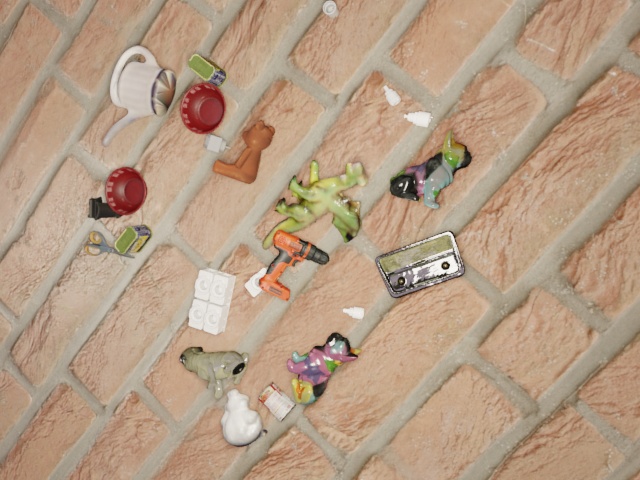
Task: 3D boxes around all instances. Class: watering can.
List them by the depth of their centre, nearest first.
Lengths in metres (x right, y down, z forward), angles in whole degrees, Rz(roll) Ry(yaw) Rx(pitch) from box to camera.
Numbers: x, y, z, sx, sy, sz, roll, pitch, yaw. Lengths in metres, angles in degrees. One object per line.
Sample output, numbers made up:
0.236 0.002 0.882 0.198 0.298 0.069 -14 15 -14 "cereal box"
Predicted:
-0.594 -0.456 1.686 0.225 0.104 0.346 16 96 15 "watering can"

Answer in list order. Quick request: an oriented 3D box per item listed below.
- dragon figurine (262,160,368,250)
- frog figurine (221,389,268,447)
0.005 -0.077 1.524 0.243 0.124 0.403 33 117 7 "dragon figurine"
-0.249 0.550 1.599 0.136 0.124 0.158 -9 102 37 "frog figurine"
